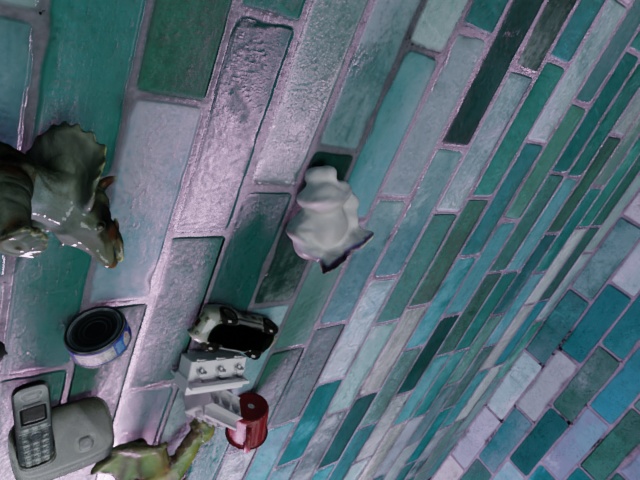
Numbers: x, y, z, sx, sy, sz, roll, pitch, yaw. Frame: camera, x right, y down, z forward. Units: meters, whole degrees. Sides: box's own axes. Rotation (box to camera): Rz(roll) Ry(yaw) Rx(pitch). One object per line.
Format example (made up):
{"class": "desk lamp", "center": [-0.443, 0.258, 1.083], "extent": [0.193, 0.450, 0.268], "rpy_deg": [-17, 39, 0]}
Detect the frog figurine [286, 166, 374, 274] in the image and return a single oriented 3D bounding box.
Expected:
{"class": "frog figurine", "center": [0.003, -0.044, 0.867], "extent": [0.138, 0.123, 0.158], "rpy_deg": [-29, 104, -6]}

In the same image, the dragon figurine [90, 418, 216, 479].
{"class": "dragon figurine", "center": [-0.369, 0.474, 0.995], "extent": [0.414, 0.123, 0.237], "rpy_deg": [-26, 125, -29]}
